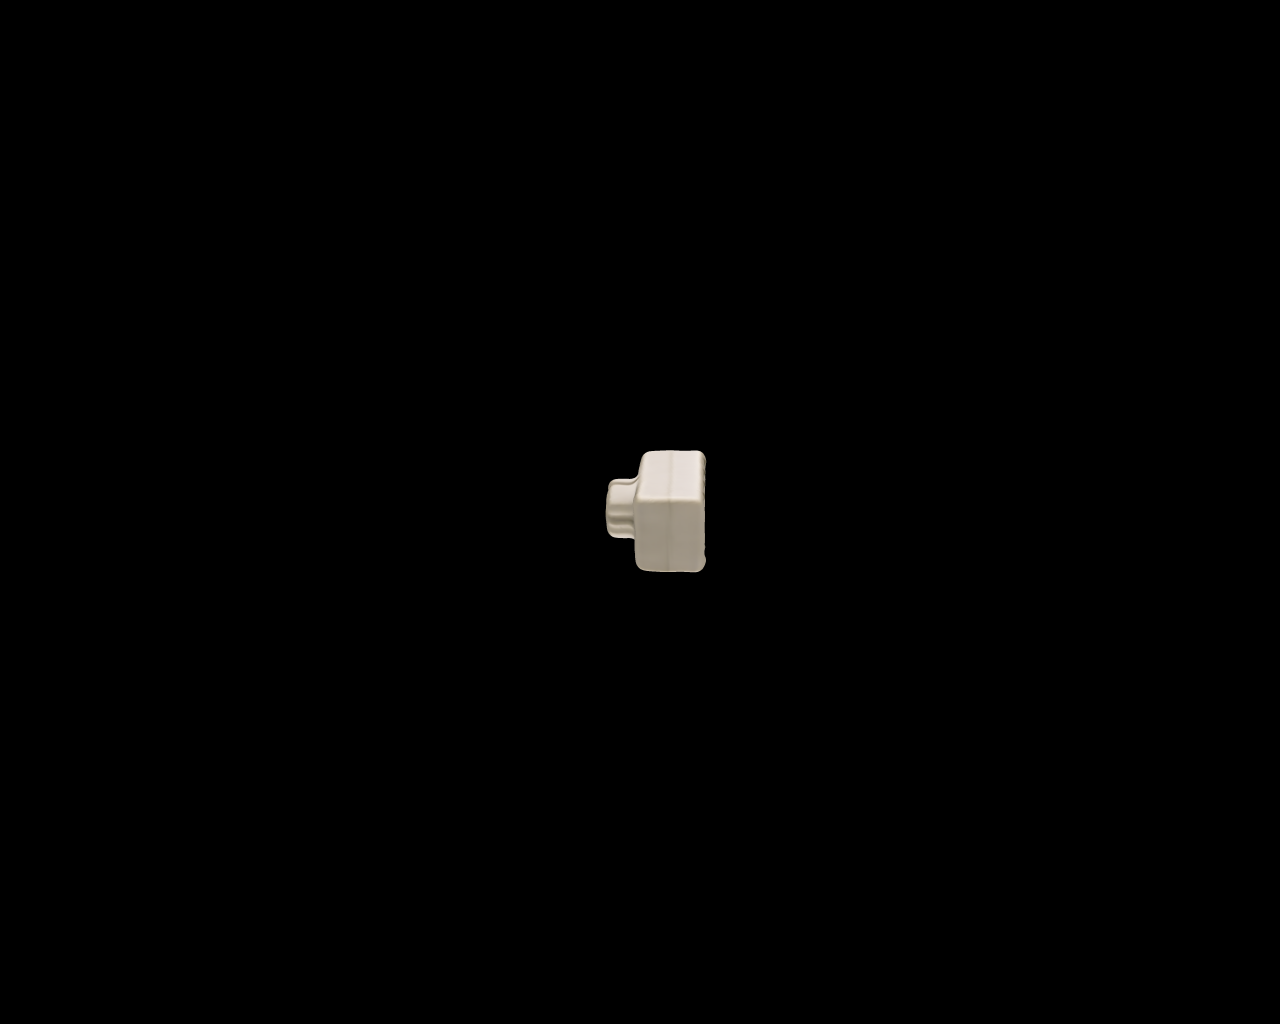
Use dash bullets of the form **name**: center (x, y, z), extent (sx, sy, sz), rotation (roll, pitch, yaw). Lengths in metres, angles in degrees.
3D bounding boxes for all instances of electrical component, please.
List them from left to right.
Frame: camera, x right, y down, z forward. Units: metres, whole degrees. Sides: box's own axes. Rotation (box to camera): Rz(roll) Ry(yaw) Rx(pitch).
- **electrical component**: center (0.001, -0.003, 0.650), extent (0.076, 0.047, 0.083), rotation (1, 24, 3)
